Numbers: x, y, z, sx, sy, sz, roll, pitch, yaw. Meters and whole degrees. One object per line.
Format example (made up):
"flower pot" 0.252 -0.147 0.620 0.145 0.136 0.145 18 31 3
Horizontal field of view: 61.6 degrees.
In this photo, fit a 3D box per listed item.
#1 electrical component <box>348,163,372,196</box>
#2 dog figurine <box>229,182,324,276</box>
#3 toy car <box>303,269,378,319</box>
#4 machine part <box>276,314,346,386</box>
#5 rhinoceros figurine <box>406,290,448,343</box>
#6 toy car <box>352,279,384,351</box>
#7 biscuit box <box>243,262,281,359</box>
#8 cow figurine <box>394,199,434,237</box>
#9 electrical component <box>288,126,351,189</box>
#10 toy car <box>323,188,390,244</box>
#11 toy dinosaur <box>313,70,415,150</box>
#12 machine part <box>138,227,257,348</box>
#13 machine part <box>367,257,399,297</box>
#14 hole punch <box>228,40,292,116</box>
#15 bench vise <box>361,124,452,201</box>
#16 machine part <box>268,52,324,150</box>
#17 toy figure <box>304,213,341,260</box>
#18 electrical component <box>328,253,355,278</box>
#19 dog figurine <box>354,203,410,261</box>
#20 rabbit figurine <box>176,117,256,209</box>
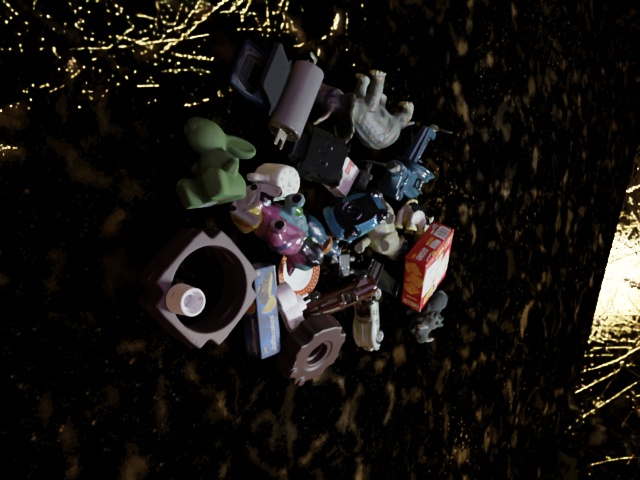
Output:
"electrical component" 0.105 -0.141 1.388 0.045 0.078 0.102 30 65 -18
"dog figurine" -0.087 -0.011 1.171 0.108 0.192 0.219 -62 158 -27
"toy car" 0.053 0.145 1.329 0.202 0.053 0.089 -21 110 -17
"machine part" -0.018 0.256 1.258 0.179 0.056 0.179 -29 139 -29
"rhinoceros figurine" 0.322 0.228 1.601 0.190 0.112 0.073 -50 128 -40
"toy car" 0.123 0.197 1.425 0.056 0.074 0.201 -12 101 -47
"biscuit box" -0.132 0.154 1.177 0.059 0.063 0.202 -13 102 -43
"cow figurine" 0.279 -0.061 1.558 0.167 0.068 0.098 20 80 -56
"electrical component" -0.005 -0.194 1.250 0.134 0.058 0.115 20 73 -20
"toy car" 0.088 -0.058 1.344 0.162 0.103 0.109 -25 77 -11
"toy dinosaur" 0.134 -0.302 1.374 0.404 0.131 0.192 23 90 -48
"machine part" -0.236 0.091 1.053 0.201 0.087 0.201 -54 129 -27
"machine part" 0.171 0.108 1.493 0.138 0.039 0.084 40 61 -37
"hole punch" -0.125 -0.350 1.140 0.115 0.092 0.142 58 46 -68
"bench vise" 0.250 -0.218 1.471 0.223 0.129 0.240 28 91 -50
"machine part" -0.053 -0.311 1.207 0.079 0.079 0.243 34 69 -41
"toy figure" -0.001 -0.005 1.299 0.154 0.058 0.064 48 66 -41
"electrical component" 0.056 0.067 1.384 0.094 0.021 0.063 -3 95 -48
"dog figurine" 0.179 -0.031 1.461 0.190 0.121 0.172 7 92 -59
"rabbit figurine" -0.201 -0.160 1.051 0.159 0.121 0.170 -15 89 -46
